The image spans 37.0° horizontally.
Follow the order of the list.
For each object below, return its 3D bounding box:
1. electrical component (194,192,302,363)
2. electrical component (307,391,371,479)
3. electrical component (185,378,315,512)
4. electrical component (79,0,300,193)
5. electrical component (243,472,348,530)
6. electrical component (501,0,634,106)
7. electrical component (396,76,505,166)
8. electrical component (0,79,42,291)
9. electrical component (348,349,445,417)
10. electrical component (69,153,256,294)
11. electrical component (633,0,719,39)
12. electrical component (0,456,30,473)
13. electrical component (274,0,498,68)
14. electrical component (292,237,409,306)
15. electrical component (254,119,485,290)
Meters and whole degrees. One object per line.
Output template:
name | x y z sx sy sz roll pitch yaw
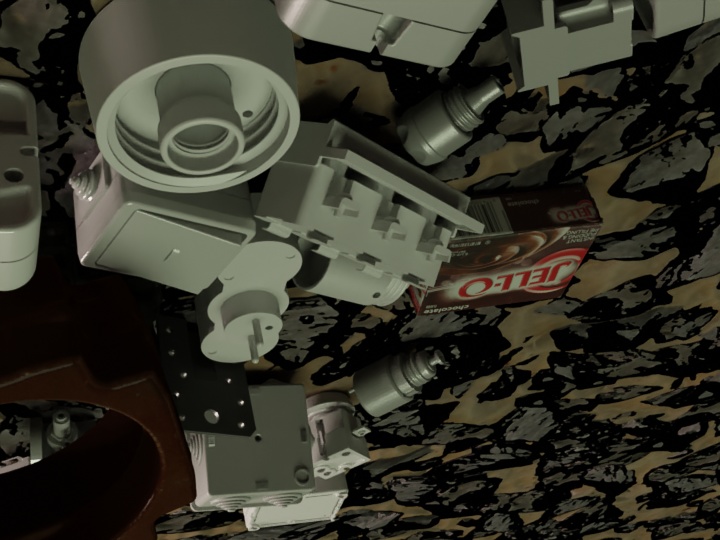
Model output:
electrical component | -0.070 0.022 0.678 0.052 0.073 0.138 -2 146 -17
electrical component | -0.024 0.133 0.881 0.066 0.055 0.048 -27 145 19
electrical component | -0.084 0.133 0.820 0.100 0.099 0.048 1 158 -22
electrical component | -0.081 -0.082 0.529 0.108 0.060 0.108 -10 147 -6
electrical component | -0.066 0.183 0.934 0.096 0.061 0.061 -3 145 -17
electrical component | 0.105 -0.127 0.544 0.064 0.042 0.081 -12 150 6
electrical component | 0.052 -0.086 0.597 0.061 0.035 0.035 -33 143 24
electrical component | -0.186 -0.039 0.522 0.054 0.095 0.059 0 145 -21
electrical component | 0.031 0.084 0.841 0.078 0.040 0.040 -30 144 22
electrical component | -0.114 -0.031 0.593 0.096 0.061 0.062 13 139 -35
electrical component | 0.158 -0.162 0.504 0.059 0.053 0.095 -18 147 5
electrical component | -0.267 0.187 0.862 0.042 0.063 0.081 -20 147 7
electrical component | 0.014 -0.137 0.488 0.095 0.053 0.059 6 142 -28
electrical component | 0.000 0.000 0.699 0.081 0.043 0.043 15 137 -38
electrical component | 0.002 -0.035 0.616 0.079 0.063 0.121 14 173 45
